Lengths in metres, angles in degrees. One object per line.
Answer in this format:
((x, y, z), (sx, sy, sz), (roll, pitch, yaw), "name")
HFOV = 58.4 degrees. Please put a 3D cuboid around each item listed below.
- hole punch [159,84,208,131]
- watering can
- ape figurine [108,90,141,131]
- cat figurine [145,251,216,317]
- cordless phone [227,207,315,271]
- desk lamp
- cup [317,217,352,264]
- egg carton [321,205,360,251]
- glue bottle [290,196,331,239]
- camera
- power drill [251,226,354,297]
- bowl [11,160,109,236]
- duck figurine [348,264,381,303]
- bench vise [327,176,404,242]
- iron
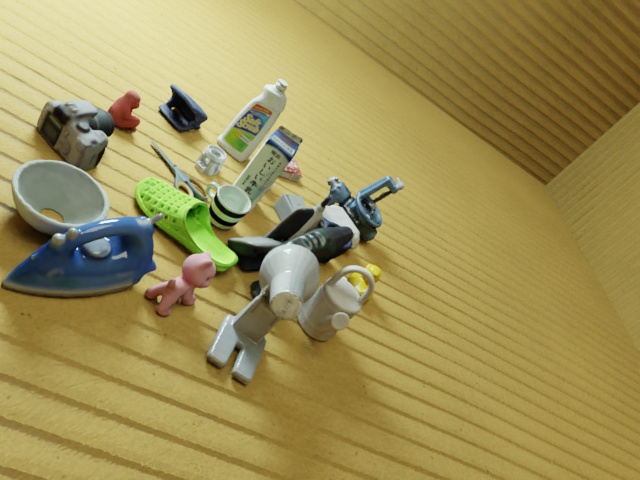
((-0.354, -0.355, 1.517), (0.108, 0.091, 0.101), (47, 31, 7), "hole punch")
((0.044, 0.135, 1.256), (0.101, 0.193, 0.172), (21, 37, -32), "watering can")
((-0.452, -0.311, 1.349), (0.076, 0.092, 0.077), (11, 42, -41), "ape figurine")
((-0.248, 0.071, 1.076), (0.067, 0.117, 0.128), (48, 31, 9), "cat figurine")
((-0.106, -0.019, 1.286), (0.148, 0.184, 0.094), (-6, 55, -52), "cordless phone")
((-0.093, 0.130, 1.085), (0.118, 0.213, 0.203), (35, 31, -12), "desk lamp")
((0.014, 0.005, 1.482), (0.117, 0.094, 0.092), (50, 31, 13), "cup")
((0.043, -0.033, 1.589), (0.107, 0.069, 0.150), (-4, 54, -51), "egg carton")
((-0.026, -0.048, 1.427), (0.037, 0.173, 0.078), (49, 31, 11), "glue bottle")
((-0.488, -0.234, 1.202), (0.143, 0.100, 0.137), (47, 31, 8), "camera")
((-0.048, 0.053, 1.240), (0.075, 0.208, 0.230), (52, 32, 16), "power drill")
((-0.472, -0.062, 1.028), (0.168, 0.074, 0.167), (29, 33, -21), "bowl")
((0.123, 0.106, 1.491), (0.078, 0.086, 0.104), (32, 32, -17), "duck figurine")
((0.123, -0.118, 1.640), (0.208, 0.219, 0.121), (30, 33, -21), "bench vise")
((-0.385, 0.013, 0.968), (0.118, 0.141, 0.259), (52, 32, 16), "iron")
